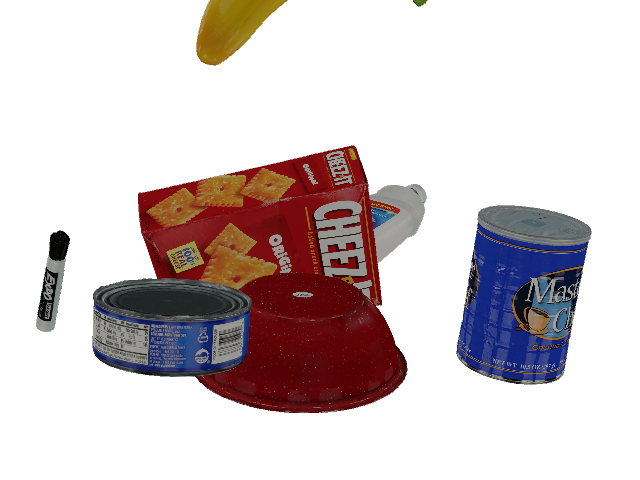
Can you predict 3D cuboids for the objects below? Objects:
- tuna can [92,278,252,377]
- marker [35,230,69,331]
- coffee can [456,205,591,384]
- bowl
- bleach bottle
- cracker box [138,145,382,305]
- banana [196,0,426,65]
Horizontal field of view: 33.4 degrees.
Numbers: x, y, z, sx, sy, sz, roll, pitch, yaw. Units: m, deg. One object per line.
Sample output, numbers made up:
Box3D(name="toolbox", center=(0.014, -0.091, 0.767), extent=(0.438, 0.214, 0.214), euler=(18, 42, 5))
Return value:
Box3D(name="tuna can", center=(-0.081, 0.046, 0.582), extent=(0.086, 0.034, 0.086), euler=(4, 10, -1))
Box3D(name="marker", center=(-0.262, 0.040, 1.045), extent=(0.020, 0.121, 0.020), euler=(13, 35, -9))
Box3D(name="coffee can", center=(0.187, 0.048, 0.991), extent=(0.103, 0.140, 0.103), euler=(6, 17, -2))
Box3D(name="bowl", center=(-0.015, 0.065, 0.781), extent=(0.162, 0.055, 0.162), euler=(3, 19, -1))
Box3D(name="bleach bottle", center=(0.037, -0.008, 1.264), extent=(0.103, 0.068, 0.250), euler=(23, 39, 32))
Box3D(name="cracker box", center=(-0.054, 0.011, 1.040), extent=(0.213, 0.164, 0.072), euler=(-12, 42, -2))
Box3D(name="banana", center=(-0.008, -0.170, 0.698), extent=(0.197, 0.069, 0.037), euler=(-24, -9, -33))
